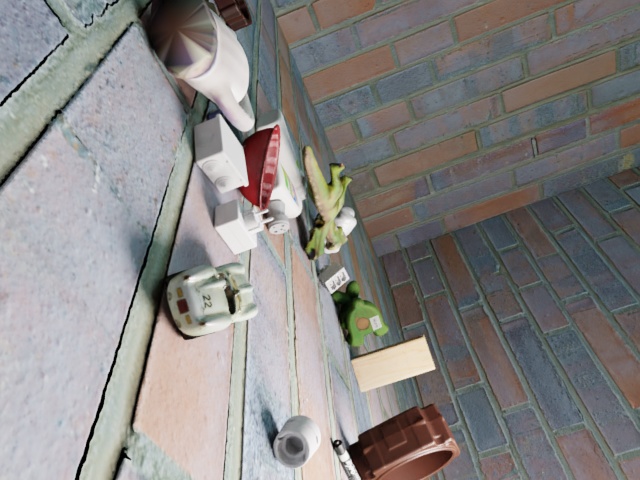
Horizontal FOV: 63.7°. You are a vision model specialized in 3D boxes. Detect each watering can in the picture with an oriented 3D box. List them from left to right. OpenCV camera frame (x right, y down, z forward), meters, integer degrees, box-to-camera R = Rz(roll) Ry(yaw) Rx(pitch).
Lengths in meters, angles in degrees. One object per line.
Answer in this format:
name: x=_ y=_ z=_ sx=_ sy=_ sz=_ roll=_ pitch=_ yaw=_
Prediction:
watering can: x=-0.201 y=-0.341 z=0.850 sx=0.351 sy=0.103 sz=0.223 roll=66 pitch=10 yaw=11

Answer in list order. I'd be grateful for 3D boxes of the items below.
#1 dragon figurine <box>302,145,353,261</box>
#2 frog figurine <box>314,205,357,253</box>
dragon figurine: x=0.004 y=-0.067 z=1.328 sx=0.406 sy=0.122 sz=0.245 roll=34 pitch=59 yaw=-68
frog figurine: x=0.053 y=-0.029 z=1.563 sx=0.121 sy=0.136 sz=0.163 roll=32 pitch=33 yaw=-43
